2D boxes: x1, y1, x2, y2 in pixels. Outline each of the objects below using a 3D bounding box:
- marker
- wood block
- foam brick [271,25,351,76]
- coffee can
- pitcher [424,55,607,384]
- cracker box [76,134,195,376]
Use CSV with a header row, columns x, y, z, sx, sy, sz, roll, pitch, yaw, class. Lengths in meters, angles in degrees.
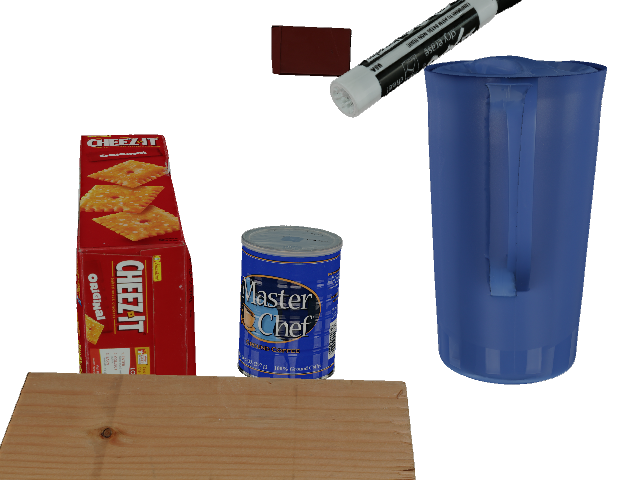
x,y,z,sx,sy,sz,roll,pitch,yaw,class
0.055,-0.095,0.494,0.121,0.020,0.020,-37,16,-22,marker
-0.057,0.132,0.566,0.206,0.090,0.091,2,33,0,wood block
-0.010,-0.200,1.130,0.078,0.051,0.053,0,12,-12,foam brick
-0.032,0.064,1.095,0.103,0.140,0.103,3,14,-1,coffee can
0.143,-0.016,0.810,0.149,0.243,0.145,-11,17,-32,pitcher
-0.129,0.035,0.738,0.072,0.164,0.214,-2,24,-10,cracker box
